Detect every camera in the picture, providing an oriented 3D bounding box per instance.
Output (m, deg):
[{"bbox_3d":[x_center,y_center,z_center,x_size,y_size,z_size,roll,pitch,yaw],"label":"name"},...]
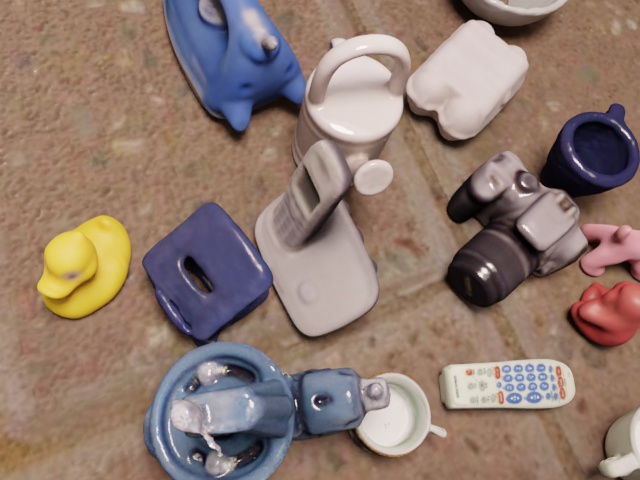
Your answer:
[{"bbox_3d":[0.194,-0.006,0.609,0.137,0.100,0.143,-38,81,-19],"label":"camera"}]

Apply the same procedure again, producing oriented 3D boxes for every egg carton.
[{"bbox_3d":[0.177,-0.190,0.685,0.107,0.069,0.150,40,70,5],"label":"egg carton"}]

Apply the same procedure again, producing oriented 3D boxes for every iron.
[{"bbox_3d":[-0.110,-0.255,0.620,0.119,0.141,0.258,-28,78,-17],"label":"iron"}]

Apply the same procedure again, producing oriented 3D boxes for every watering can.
[{"bbox_3d":[0.036,-0.129,0.573,0.101,0.194,0.173,-29,78,-17],"label":"watering can"}]

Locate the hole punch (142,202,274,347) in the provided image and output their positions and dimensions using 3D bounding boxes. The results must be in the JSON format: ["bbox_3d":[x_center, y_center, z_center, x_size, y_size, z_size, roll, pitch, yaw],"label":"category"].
[{"bbox_3d":[-0.107,0.036,0.548,0.101,0.091,0.108,-36,80,-19],"label":"hole punch"}]

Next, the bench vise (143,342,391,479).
[{"bbox_3d":[-0.045,0.124,0.459,0.208,0.219,0.121,-23,76,-16],"label":"bench vise"}]

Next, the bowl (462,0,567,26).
[{"bbox_3d":[0.239,-0.339,0.744,0.167,0.074,0.167,3,71,-9],"label":"bowl"}]

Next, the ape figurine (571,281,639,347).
[{"bbox_3d":[0.315,0.072,0.608,0.078,0.092,0.076,-2,72,-10],"label":"ape figurine"}]

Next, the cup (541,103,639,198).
[{"bbox_3d":[0.304,-0.097,0.662,0.091,0.095,0.118,31,69,2],"label":"cup"}]

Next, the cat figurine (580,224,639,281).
[{"bbox_3d":[0.372,-0.001,0.629,0.128,0.117,0.067,5,70,-8],"label":"cat figurine"}]

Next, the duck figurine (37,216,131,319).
[{"bbox_3d":[-0.225,0.017,0.536,0.077,0.086,0.105,27,69,1],"label":"duck figurine"}]

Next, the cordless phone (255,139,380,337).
[{"bbox_3d":[0.005,0.002,0.528,0.094,0.185,0.147,-25,77,-16],"label":"cordless phone"}]
